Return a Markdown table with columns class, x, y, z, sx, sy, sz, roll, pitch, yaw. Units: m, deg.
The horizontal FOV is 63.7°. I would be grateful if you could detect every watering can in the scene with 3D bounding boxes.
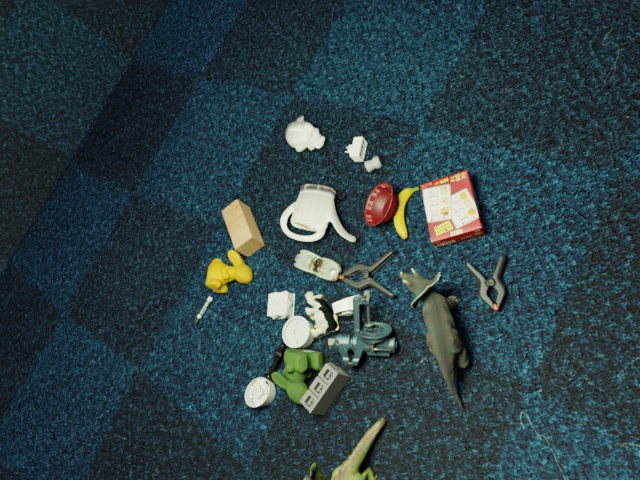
| class | x | y | z | sx | sy | sz | roll | pitch | yaw |
| --- | --- | --- | --- | --- | --- | --- | --- | --- | --- |
| watering can | 0.006 | -0.095 | 1.897 | 0.348 | 0.102 | 0.227 | 6 | 72 | 33 |

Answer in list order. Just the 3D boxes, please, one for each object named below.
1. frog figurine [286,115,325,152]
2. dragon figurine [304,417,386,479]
| class | x | y | z | sx | sy | sz | roll | pitch | yaw |
| --- | --- | --- | --- | --- | --- | --- | --- | --- | --- |
| frog figurine | -0.061 | -0.411 | 2.081 | 0.162 | 0.123 | 0.134 | 50 | 131 | 27 |
| dragon figurine | 0.038 | 0.676 | 1.444 | 0.123 | 0.240 | 0.413 | 18 | 81 | 40 |
